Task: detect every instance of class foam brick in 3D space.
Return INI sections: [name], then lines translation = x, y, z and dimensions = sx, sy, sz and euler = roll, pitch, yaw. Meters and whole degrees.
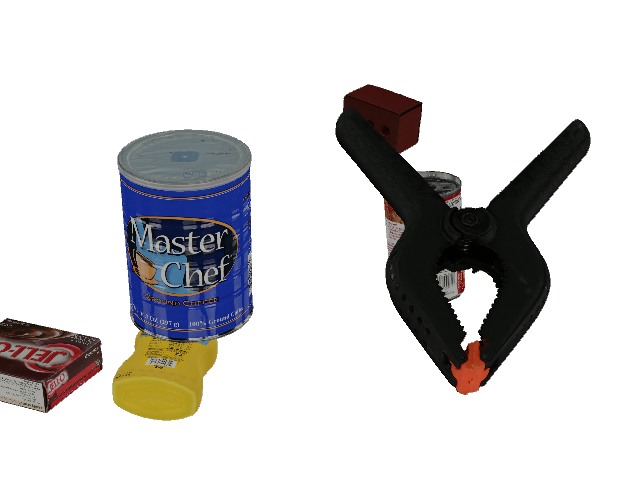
[foam brick]
translation = 0.069, -0.138, 1.214
dimensions = 0.078, 0.053, 0.051
euler = 23, 35, 30

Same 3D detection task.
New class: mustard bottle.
[mustard bottle]
translation = -0.170, 0.132, 1.236
dimensions = 0.096, 0.058, 0.191
euler = 5, 26, 4

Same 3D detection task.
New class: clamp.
[clamp]
translation = 0.078, -0.006, 0.644
dimensions = 0.164, 0.210, 0.036
euler = 8, -39, 7

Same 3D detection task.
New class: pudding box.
[pudding box]
translation = -0.274, 0.115, 0.993
dimensions = 0.114, 0.039, 0.089
euler = 7, 22, 22

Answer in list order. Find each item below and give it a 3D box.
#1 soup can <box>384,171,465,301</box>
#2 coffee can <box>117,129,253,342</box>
[soup can]
translation = 0.092, -0.002, 0.936
dimensions = 0.068, 0.102, 0.068
euler = -5, 22, 2
[coffee can]
translation = -0.105, -0.005, 0.851
dimensions = 0.103, 0.140, 0.103
euler = 1, 28, -1
